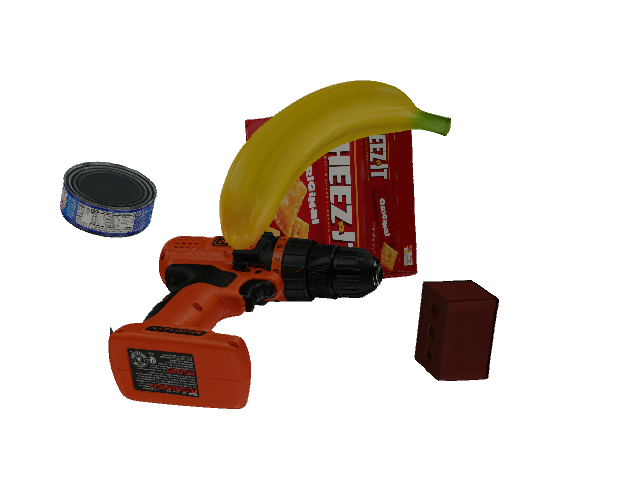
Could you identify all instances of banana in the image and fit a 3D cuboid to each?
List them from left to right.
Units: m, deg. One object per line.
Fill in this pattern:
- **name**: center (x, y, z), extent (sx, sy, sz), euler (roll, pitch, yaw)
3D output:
- **banana**: center (-0.002, -0.057, 0.647), extent (0.070, 0.037, 0.197), euler (31, 45, 31)

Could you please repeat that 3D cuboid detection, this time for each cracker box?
- **cracker box**: center (0.005, -0.050, 1.090), extent (0.071, 0.164, 0.214), euler (-6, 6, -33)

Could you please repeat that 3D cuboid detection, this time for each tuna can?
- **tuna can**: center (-0.197, -0.038, 0.990), extent (0.086, 0.034, 0.086), euler (13, 29, -7)

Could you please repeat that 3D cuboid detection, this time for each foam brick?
- **foam brick**: center (0.120, 0.080, 0.950), extent (0.051, 0.078, 0.053), euler (-2, 18, -21)

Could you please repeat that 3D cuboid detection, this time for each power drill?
- **power drill**: center (-0.059, 0.052, 0.797), extent (0.185, 0.057, 0.187), euler (1, 24, 18)
